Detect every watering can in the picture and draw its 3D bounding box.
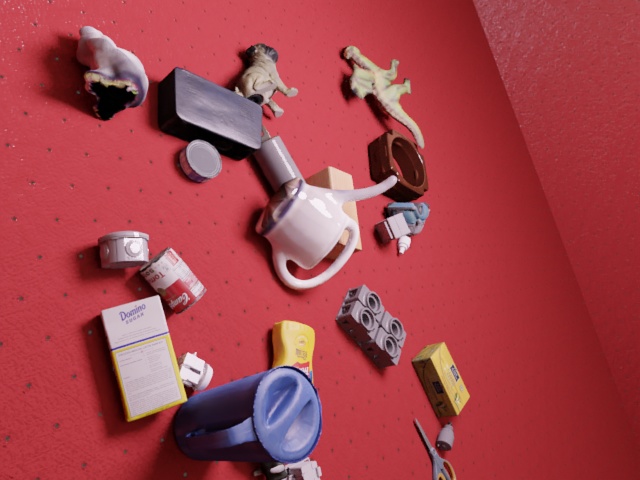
[{"bbox_3d":[0.004,-0.058,1.152,0.223,0.104,0.349,39,84,-15],"label":"watering can"}]

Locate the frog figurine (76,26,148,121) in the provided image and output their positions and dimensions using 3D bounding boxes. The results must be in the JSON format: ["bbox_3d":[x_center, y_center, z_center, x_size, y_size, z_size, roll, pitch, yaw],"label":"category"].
[{"bbox_3d":[-0.384,-0.323,0.955,0.135,0.122,0.162,62,13,-62],"label":"frog figurine"}]

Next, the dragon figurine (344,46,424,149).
[{"bbox_3d":[0.184,-0.470,1.654,0.244,0.120,0.416,-6,64,-38],"label":"dragon figurine"}]
